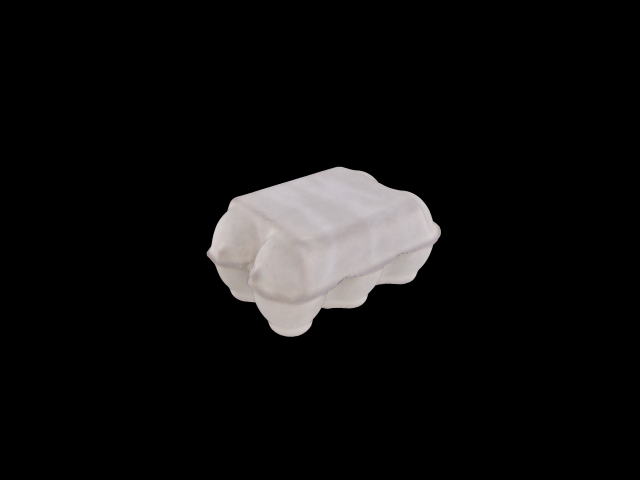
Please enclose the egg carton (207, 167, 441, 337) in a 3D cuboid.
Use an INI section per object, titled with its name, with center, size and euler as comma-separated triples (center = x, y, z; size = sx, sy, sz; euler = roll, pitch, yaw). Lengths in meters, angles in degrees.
[egg carton]
center = 0.004, 0.001, 0.400
size = 0.151, 0.069, 0.107
euler = -22, 36, -33
